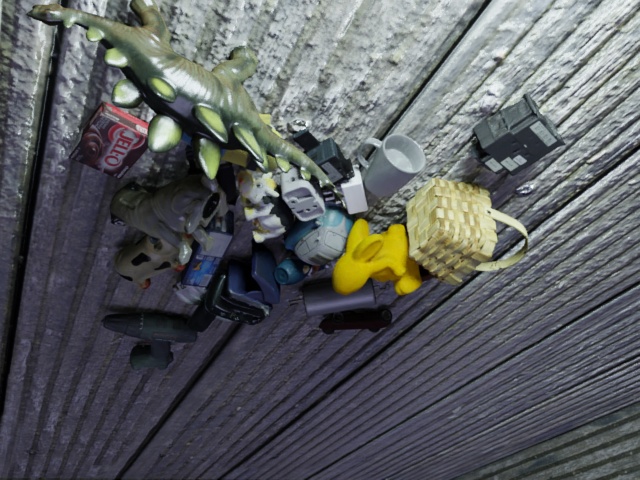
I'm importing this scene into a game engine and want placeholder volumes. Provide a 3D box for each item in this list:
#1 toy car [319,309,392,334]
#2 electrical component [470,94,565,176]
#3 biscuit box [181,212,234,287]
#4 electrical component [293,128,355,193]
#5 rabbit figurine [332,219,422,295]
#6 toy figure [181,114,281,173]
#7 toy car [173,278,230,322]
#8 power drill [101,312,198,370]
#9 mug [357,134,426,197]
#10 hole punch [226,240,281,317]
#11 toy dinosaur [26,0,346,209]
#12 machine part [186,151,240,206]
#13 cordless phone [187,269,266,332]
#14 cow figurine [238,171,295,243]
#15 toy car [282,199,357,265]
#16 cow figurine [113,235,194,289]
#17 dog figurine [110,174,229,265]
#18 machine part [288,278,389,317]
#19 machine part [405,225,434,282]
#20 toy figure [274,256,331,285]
[{"bbox_3d":[0.095,0.212,1.424,0.202,0.053,0.089,2,153,-19],"label":"toy car"},{"bbox_3d":[0.337,-0.175,0.940,0.134,0.058,0.114,-33,135,31],"label":"electrical component"},{"bbox_3d":[-0.232,0.021,1.096,0.059,0.063,0.202,10,141,-24],"label":"biscuit box"},{"bbox_3d":[0.001,-0.141,0.933,0.075,0.048,0.119,-24,143,19],"label":"electrical component"},{"bbox_3d":[0.102,0.046,1.047,0.173,0.122,0.162,-21,128,-17],"label":"rabbit figurine"},{"bbox_3d":[-0.144,-0.157,0.847,0.180,0.089,0.082,12,145,-29],"label":"toy figure"},{"bbox_3d":[-0.253,0.135,1.253,0.073,0.056,0.201,-26,140,24],"label":"toy car"},{"bbox_3d":[-0.438,0.251,1.368,0.232,0.086,0.207,5,134,-21],"label":"power drill"},{"bbox_3d":[0.114,-0.128,0.949,0.109,0.081,0.107,24,144,-8],"label":"mug"},{"bbox_3d":[-0.127,0.075,1.138,0.115,0.142,0.092,29,121,-30],"label":"hole punch"},{"bbox_3d":[-0.147,-0.178,0.729,0.471,0.199,0.105,21,138,-31],"label":"toy dinosaur"},{"bbox_3d":[-0.181,-0.113,0.946,0.084,0.039,0.138,-18,142,0],"label":"machine part"},{"bbox_3d":[-0.204,0.161,1.204,0.146,0.089,0.184,23,124,-31],"label":"cordless phone"},{"bbox_3d":[-0.096,-0.068,0.995,0.098,0.068,0.167,-14,147,-1],"label":"cow figurine"},{"bbox_3d":[-0.002,-0.003,1.074,0.109,0.103,0.161,27,130,-37],"label":"toy car"},{"bbox_3d":[-0.328,0.019,1.063,0.195,0.085,0.127,-25,147,23],"label":"cow figurine"},{"bbox_3d":[-0.268,-0.071,0.919,0.191,0.121,0.172,30,106,11],"label":"dog figurine"},{"bbox_3d":[0.046,0.134,1.288,0.243,0.079,0.079,-11,144,2],"label":"machine part"},{"bbox_3d":[0.208,0.027,1.192,0.179,0.056,0.179,-5,143,-4],"label":"machine part"},{"bbox_3d":[-0.034,0.057,1.158,0.154,0.064,0.057,-20,128,-52],"label":"toy figure"}]
